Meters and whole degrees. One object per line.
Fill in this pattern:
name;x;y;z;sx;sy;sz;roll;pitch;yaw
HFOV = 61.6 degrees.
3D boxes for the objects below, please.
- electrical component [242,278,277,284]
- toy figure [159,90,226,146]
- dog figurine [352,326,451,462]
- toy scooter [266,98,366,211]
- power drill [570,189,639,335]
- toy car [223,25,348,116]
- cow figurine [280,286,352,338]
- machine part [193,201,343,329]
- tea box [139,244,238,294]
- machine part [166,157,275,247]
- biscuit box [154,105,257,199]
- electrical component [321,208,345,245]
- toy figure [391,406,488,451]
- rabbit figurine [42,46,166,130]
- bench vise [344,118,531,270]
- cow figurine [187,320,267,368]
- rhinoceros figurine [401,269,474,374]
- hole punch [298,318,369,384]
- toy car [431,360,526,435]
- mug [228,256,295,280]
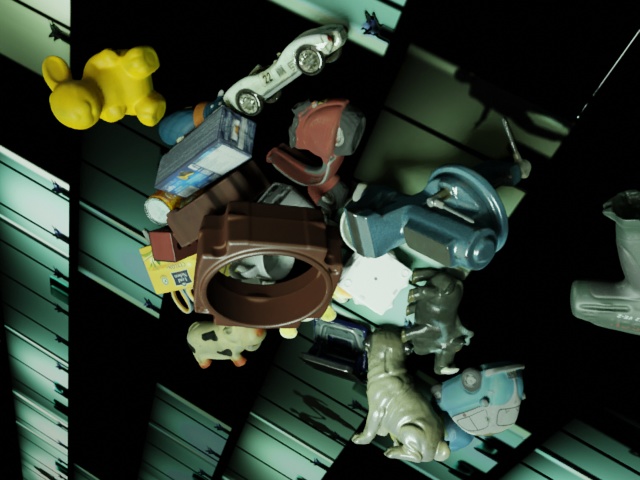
electrical component;-0.126;0.068;1.001;0.094;0.021;0.063;1;121;27
toy figure;-0.186;-0.185;0.834;0.155;0.058;0.064;-7;95;34
dog figurine;0.145;0.250;0.891;0.173;0.121;0.190;8;89;24
toy scooter;-0.013;-0.132;0.775;0.135;0.075;0.183;24;134;13
power drill;0.436;0.038;0.663;0.232;0.086;0.207;1;129;30
toy car;-0.047;-0.228;0.724;0.202;0.073;0.056;-23;109;37
cow figurine;0.001;0.095;0.920;0.167;0.098;0.068;-27;101;18
machine part;-0.078;0.045;0.774;0.201;0.087;0.201;5;136;-14
tea box;-0.244;0.035;0.997;0.170;0.068;0.098;-15;98;32
machine part;-0.155;-0.062;0.833;0.179;0.179;0.056;-25;104;37
biscuit box;-0.176;-0.124;0.806;0.059;0.063;0.203;21;153;-36
electrical component;-0.001;-0.003;0.873;0.078;0.045;0.102;34;131;4
toy figure;0.212;0.339;0.976;0.180;0.089;0.082;-26;112;29
rabbit figurine;-0.342;-0.228;0.813;0.162;0.173;0.121;19;132;10
bench vise;0.158;-0.047;0.668;0.224;0.241;0.128;18;134;58
cow figurine;-0.188;0.188;1.079;0.195;0.085;0.127;-11;122;33
rhinoceros figurine;0.188;0.131;0.856;0.112;0.073;0.190;2;121;14
hole punch;0.033;0.201;0.981;0.142;0.092;0.115;10;155;18
toy car;0.259;0.259;0.860;0.161;0.109;0.103;-44;52;43
mug;-0.114;0.032;0.922;0.107;0.109;0.080;3;129;41
